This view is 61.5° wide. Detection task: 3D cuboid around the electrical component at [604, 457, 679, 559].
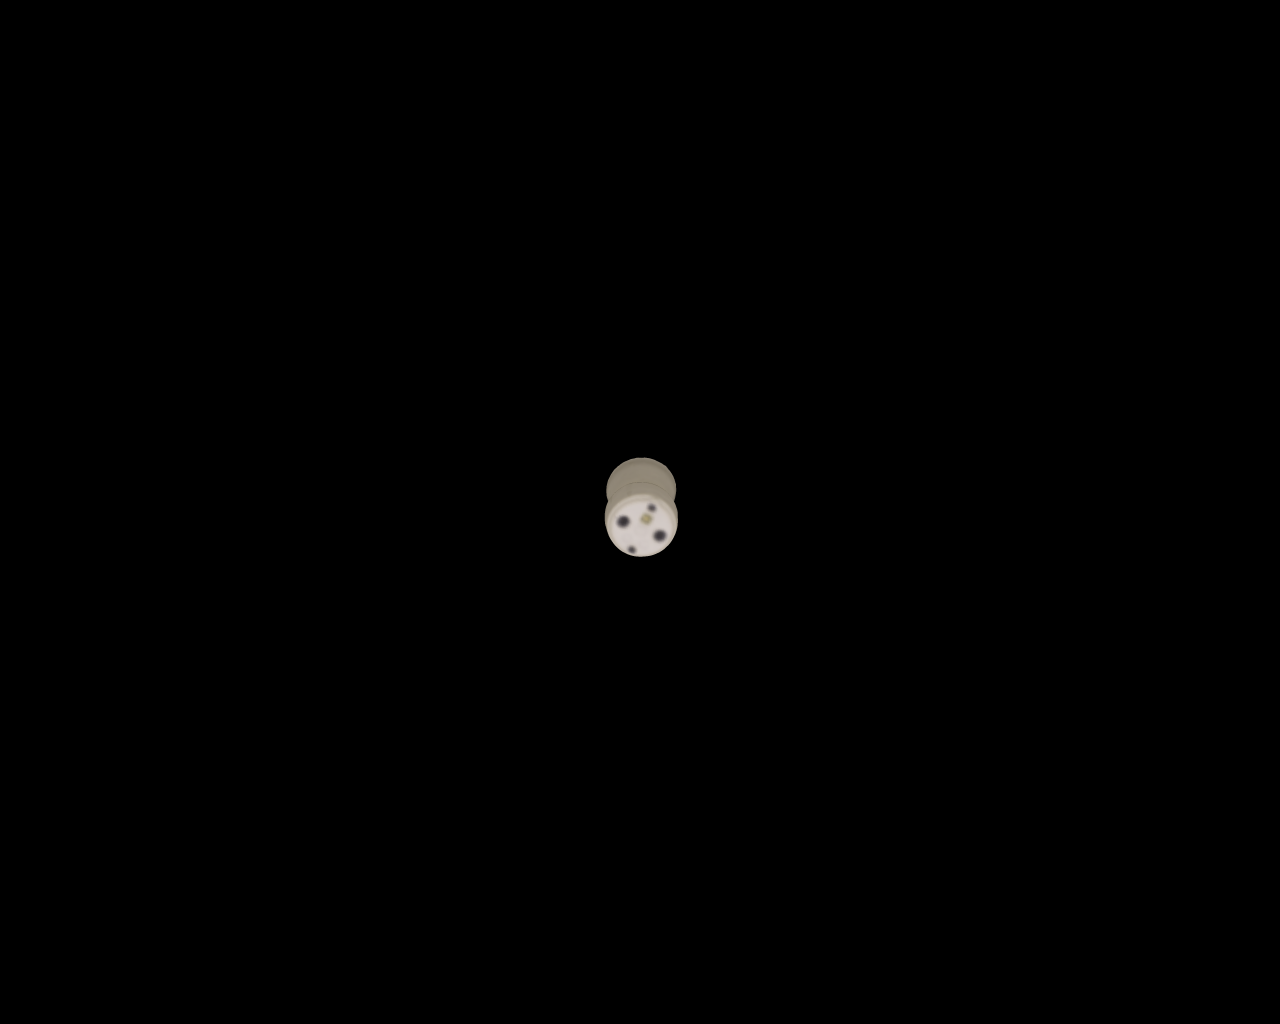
[{"bbox_3d":[0.001,-0.003,0.650,0.045,0.044,0.055,0,27,0],"label":"electrical component"}]
